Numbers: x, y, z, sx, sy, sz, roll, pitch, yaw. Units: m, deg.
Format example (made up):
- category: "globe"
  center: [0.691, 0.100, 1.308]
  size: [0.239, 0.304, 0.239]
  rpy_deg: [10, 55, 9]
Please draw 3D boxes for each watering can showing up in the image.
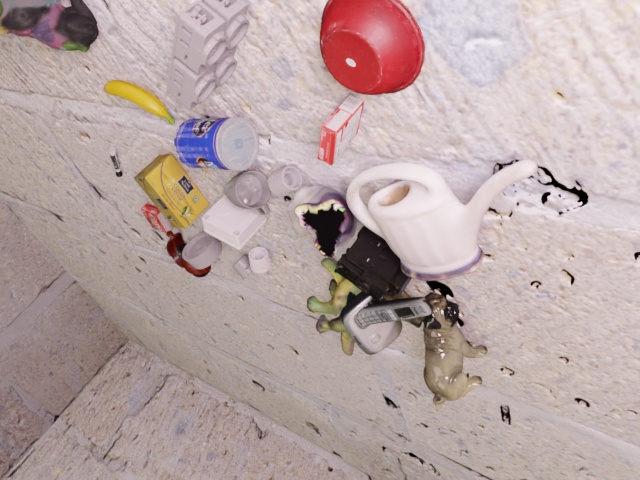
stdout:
- category: "watering can"
  center: [0.190, -0.031, 0.803]
  size: [0.347, 0.106, 0.221]
  rpy_deg: [2, 135, 47]

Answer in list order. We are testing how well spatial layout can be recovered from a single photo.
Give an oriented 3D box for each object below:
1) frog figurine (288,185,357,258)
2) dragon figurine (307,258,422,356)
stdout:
- category: "frog figurine"
  center: [0.003, -0.051, 1.015]
  size: [0.136, 0.122, 0.161]
  rpy_deg: [36, -173, -14]
- category: "dragon figurine"
  center: [0.114, 0.166, 1.173]
  size: [0.243, 0.125, 0.401]
  rpy_deg: [7, 140, 29]
